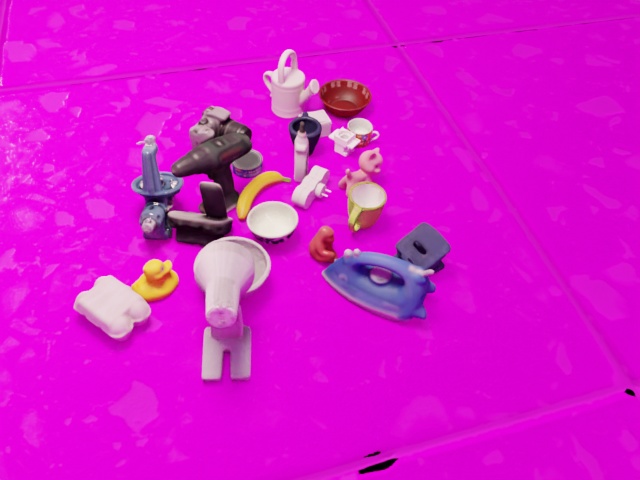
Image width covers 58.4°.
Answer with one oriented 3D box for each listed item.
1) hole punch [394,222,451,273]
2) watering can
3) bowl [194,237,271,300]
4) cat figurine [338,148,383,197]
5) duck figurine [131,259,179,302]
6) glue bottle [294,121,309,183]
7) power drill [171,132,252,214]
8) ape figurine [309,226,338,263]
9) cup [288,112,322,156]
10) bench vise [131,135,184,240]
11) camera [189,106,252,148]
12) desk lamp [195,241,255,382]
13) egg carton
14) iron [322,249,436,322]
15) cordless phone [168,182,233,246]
[{"bbox_3d":[0.237,0.029,1.333,0.101,0.091,0.108,-26,55,-24],"label":"hole punch"},{"bbox_3d":[-0.085,-0.460,1.667,0.173,0.194,0.101,6,49,2],"label":"watering can"},{"bbox_3d":[-0.193,0.077,1.275,0.167,0.075,0.167,2,49,-2],"label":"bowl"},{"bbox_3d":[0.114,-0.186,1.493,0.128,0.118,0.067,-27,56,-24],"label":"cat figurine"},{"bbox_3d":[-0.365,0.081,1.252,0.105,0.086,0.077,-26,55,-24],"label":"duck figurine"},{"bbox_3d":[-0.048,-0.235,1.488,0.037,0.173,0.078,3,49,0],"label":"glue bottle"},{"bbox_3d":[-0.254,-0.154,1.381,0.075,0.208,0.230,31,54,22],"label":"power drill"},{"bbox_3d":[0.012,0.005,1.338,0.076,0.092,0.078,14,50,8],"label":"ape figurine"},{"bbox_3d":[-0.042,-0.289,1.587,0.091,0.095,0.117,0,49,-3],"label":"cup"},{"bbox_3d":[-0.376,-0.119,1.336,0.122,0.220,0.207,-13,51,-14],"label":"bench vise"},{"bbox_3d":[-0.267,-0.299,1.578,0.136,0.101,0.143,22,52,15],"label":"camera"},{"bbox_3d":[-0.184,0.140,1.129,0.118,0.214,0.203,-2,49,-5],"label":"desk lamp"},{"bbox_3d":[-0.435,0.143,1.205,0.150,0.069,0.107,29,53,20],"label":"egg carton"},{"bbox_3d":[0.126,0.075,1.252,0.258,0.141,0.119,18,50,12],"label":"iron"},{"bbox_3d":[-0.281,-0.076,1.328,0.147,0.185,0.094,5,49,1],"label":"cordless phone"}]
